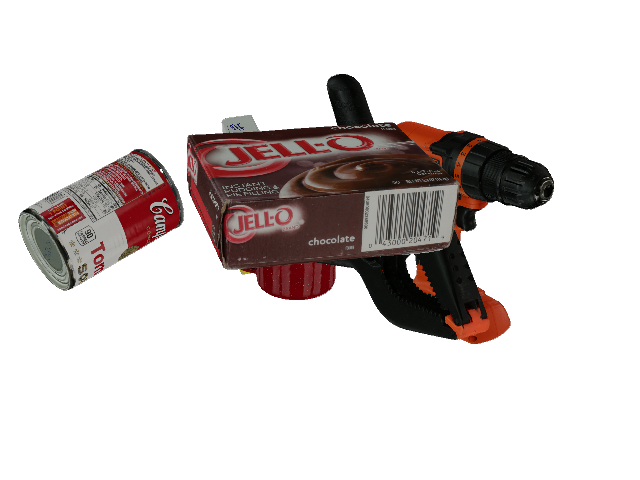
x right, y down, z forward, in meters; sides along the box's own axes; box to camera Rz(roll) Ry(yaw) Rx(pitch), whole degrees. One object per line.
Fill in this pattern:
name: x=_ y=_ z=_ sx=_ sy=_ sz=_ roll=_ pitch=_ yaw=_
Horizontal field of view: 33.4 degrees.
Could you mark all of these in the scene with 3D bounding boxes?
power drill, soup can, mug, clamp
power drill: x=0.133 y=-0.005 z=0.960 sx=0.057 sy=0.188 sz=0.185 roll=-18 pitch=28 yaw=-32
soup can: x=-0.162 y=-0.016 z=0.791 sx=0.102 sy=0.068 sz=0.069 roll=-33 pitch=18 yaw=-30
mug: x=-0.037 y=0.008 z=1.083 sx=0.117 sy=0.081 sz=0.093 roll=-1 pitch=26 yaw=-4
clamp: x=0.046 y=-0.011 z=0.764 sx=0.036 sy=0.165 sz=0.210 roll=-13 pitch=38 yaw=-35

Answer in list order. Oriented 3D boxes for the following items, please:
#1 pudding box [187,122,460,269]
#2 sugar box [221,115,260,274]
pudding box: x=-0.002 y=-0.025 z=0.514 sx=0.113 sy=0.039 sz=0.090 roll=-3 pitch=26 yaw=-16
sugar box: x=-0.092 y=-0.057 z=1.318 sx=0.048 sy=0.176 sz=0.093 roll=-10 pitch=25 yaw=-8
